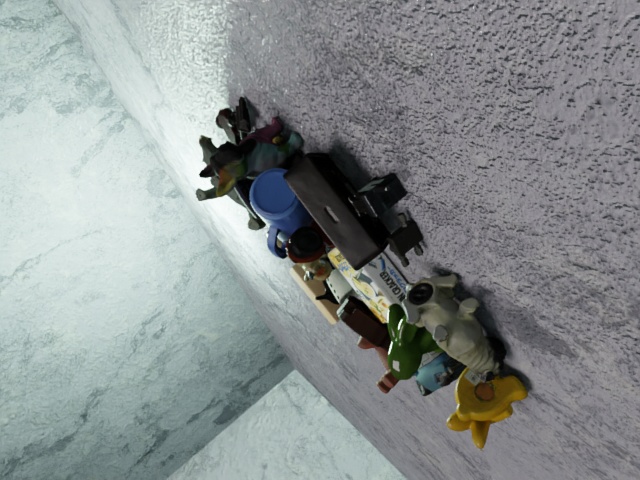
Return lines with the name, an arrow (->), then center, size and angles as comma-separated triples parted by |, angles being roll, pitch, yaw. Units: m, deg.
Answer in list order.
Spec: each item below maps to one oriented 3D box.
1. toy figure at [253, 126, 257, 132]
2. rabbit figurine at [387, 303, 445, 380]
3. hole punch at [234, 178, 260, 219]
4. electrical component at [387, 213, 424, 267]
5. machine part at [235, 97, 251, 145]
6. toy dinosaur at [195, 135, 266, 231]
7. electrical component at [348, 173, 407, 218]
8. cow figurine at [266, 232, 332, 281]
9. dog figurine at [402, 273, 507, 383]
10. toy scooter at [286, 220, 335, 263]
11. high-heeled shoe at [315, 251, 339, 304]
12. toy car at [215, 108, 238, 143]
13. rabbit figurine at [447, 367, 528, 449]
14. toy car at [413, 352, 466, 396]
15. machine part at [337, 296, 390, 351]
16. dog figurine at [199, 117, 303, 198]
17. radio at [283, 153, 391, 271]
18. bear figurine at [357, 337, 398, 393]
toy figure -> -0.144, -0.228, 1.309 | 0.064, 0.058, 0.154 | 45, 158, 3
rabbit figurine -> 0.202, 0.199, 1.068 | 0.159, 0.170, 0.121 | 57, 163, -19
hole punch -> -0.161, -0.111, 1.346 | 0.142, 0.092, 0.116 | 53, 162, -1
electrical component -> 0.152, -0.001, 0.972 | 0.021, 0.063, 0.093 | 23, 145, 61
machine part -> -0.188, -0.276, 1.307 | 0.138, 0.039, 0.084 | 111, 146, -66
toy dinosaur -> -0.207, -0.139, 1.542 | 0.405, 0.192, 0.131 | 35, 126, 9
electrical component -> 0.107, -0.077, 0.922 | 0.047, 0.075, 0.119 | 57, 160, -14
cow figurine -> -0.047, 0.029, 1.365 | 0.195, 0.085, 0.127 | 41, -174, -9
dog figurine -> 0.249, 0.166, 1.000 | 0.190, 0.121, 0.172 | 51, -174, -38
toy scooter -> -0.002, -0.003, 1.158 | 0.075, 0.184, 0.135 | 52, 157, 7
high-heeled shoe -> 0.025, 0.062, 1.500 | 0.086, 0.145, 0.248 | -2, 96, 46
toy car -> -0.210, -0.256, 1.431 | 0.089, 0.053, 0.202 | 4, 127, 55
rabbit figurine -> 0.334, 0.328, 1.068 | 0.122, 0.162, 0.173 | 26, 170, 32
toy car -> 0.259, 0.272, 1.188 | 0.103, 0.109, 0.161 | 58, 160, 19
machine part -> 0.126, 0.207, 1.357 | 0.179, 0.056, 0.179 | 33, -173, -5
dog figurine -> -0.149, -0.161, 1.179 | 0.109, 0.219, 0.191 | 48, 163, 25
radio -> 0.039, -0.060, 1.038 | 0.229, 0.073, 0.131 | 53, -159, 3
bear figurine -> 0.160, 0.305, 1.487 | 0.196, 0.132, 0.120 | 42, 156, 12
